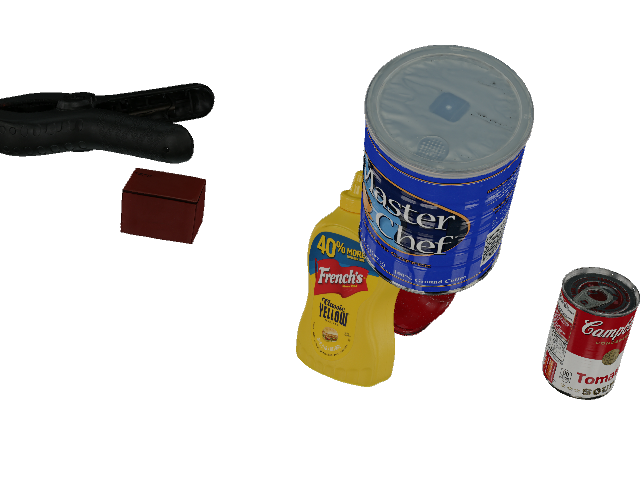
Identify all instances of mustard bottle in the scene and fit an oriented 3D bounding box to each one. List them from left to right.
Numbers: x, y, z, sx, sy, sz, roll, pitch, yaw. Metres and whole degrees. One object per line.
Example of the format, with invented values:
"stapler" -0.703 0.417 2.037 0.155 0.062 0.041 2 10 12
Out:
"mustard bottle" 0.031 0.031 0.976 0.096 0.192 0.058 19 21 37

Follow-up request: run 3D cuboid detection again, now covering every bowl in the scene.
"bowl" 0.116 0.029 1.241 0.055 0.162 0.161 -10 -6 40

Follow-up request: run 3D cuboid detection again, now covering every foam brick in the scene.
"foam brick" -0.161 -0.036 1.097 0.078 0.051 0.053 10 31 3

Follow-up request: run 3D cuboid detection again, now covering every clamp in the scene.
"clamp" -0.154 -0.083 0.724 0.171 0.039 0.120 5 18 9

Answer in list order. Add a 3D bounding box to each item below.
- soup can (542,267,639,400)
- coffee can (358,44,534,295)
"soup can" 0.242 0.084 0.962 0.068 0.102 0.068 3 35 -2
"coffee can" 0.078 -0.043 0.702 0.103 0.103 0.140 0 -34 0
